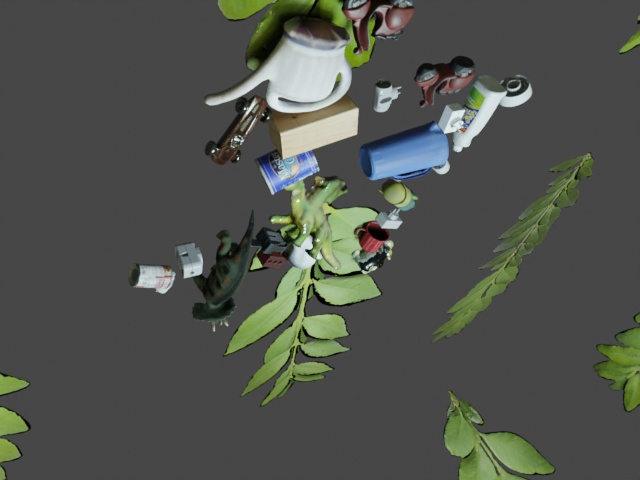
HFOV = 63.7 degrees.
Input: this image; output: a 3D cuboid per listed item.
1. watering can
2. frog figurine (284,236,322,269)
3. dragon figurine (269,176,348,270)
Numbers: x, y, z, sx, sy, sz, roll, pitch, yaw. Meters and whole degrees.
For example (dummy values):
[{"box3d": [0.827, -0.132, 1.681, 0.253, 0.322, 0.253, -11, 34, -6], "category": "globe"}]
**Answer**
[{"box3d": [-0.068, -0.371, 1.118, 0.349, 0.106, 0.219, -9, 141, -31], "category": "watering can"}, {"box3d": [-0.034, 0.018, 1.671, 0.158, 0.126, 0.135, -30, 130, 21], "category": "frog figurine"}, {"box3d": [0.005, -0.078, 1.549, 0.243, 0.124, 0.405, -53, 136, 1], "category": "dragon figurine"}]
